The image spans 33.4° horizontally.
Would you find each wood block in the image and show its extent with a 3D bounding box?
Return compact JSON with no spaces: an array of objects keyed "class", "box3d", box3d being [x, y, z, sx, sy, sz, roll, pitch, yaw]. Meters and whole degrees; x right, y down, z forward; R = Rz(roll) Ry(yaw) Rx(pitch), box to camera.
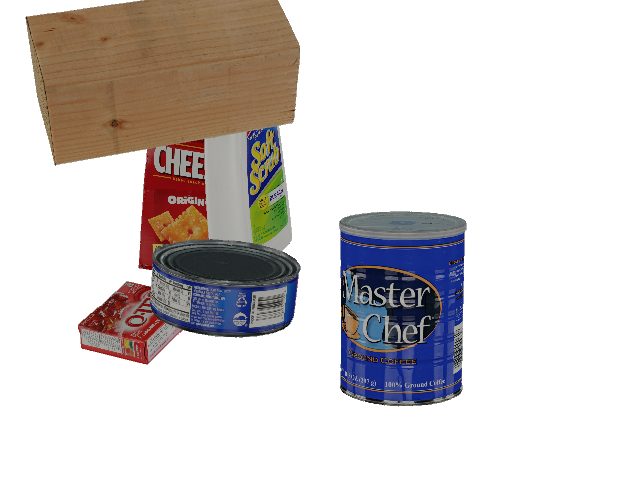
[{"class":"wood block","box3d":[-0.130,-0.140,0.890,0.205,0.090,0.091,-12,-37,-16]}]

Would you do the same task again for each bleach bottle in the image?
[{"class":"bleach bottle","box3d":[-0.084,-0.100,1.107,0.068,0.251,0.102,13,31,31]}]

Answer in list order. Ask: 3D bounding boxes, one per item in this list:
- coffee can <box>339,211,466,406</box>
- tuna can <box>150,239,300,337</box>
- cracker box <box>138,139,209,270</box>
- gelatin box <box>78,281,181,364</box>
[{"class":"coffee can","box3d":[0.067,0.052,0.874,0.103,0.140,0.103,0,10,0]},{"class":"tuna can","box3d":[-0.056,0.027,0.620,0.086,0.034,0.086,6,15,-2]},{"class":"cracker box","box3d":[-0.184,-0.052,1.620,0.164,0.214,0.072,10,19,6]},{"class":"gelatin box","box3d":[-0.172,0.075,1.003,0.073,0.030,0.089,11,31,21]}]
